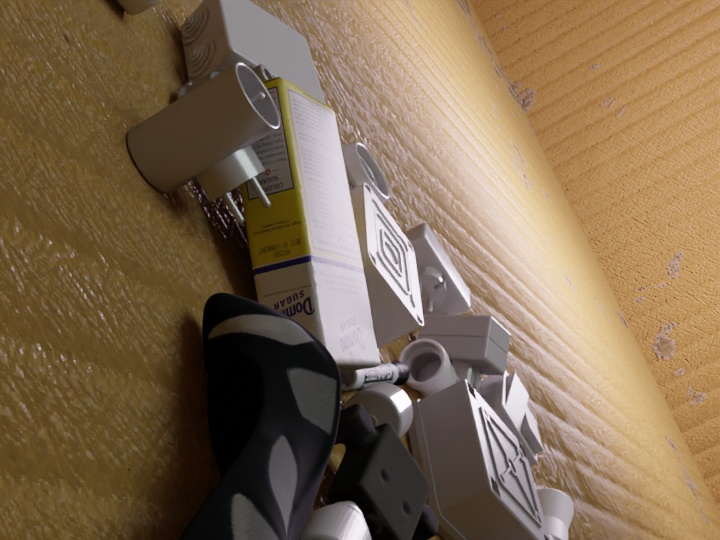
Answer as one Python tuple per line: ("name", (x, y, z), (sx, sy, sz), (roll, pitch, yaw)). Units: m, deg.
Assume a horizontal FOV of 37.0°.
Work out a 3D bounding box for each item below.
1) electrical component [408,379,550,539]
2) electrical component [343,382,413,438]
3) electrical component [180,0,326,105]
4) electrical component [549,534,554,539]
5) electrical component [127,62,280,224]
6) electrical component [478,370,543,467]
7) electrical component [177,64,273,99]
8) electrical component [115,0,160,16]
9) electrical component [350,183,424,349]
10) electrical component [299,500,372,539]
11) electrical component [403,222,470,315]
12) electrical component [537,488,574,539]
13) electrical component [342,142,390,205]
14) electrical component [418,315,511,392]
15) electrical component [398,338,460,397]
("electrical component", (0.088, 0.157, 0.799), (0.108, 0.056, 0.108), (49, 21, -37))
("electrical component", (0.016, 0.094, 0.710), (0.040, 0.040, 0.078), (63, 16, 4))
("electrical component", (-0.079, -0.147, 0.772), (0.100, 0.048, 0.099), (27, 33, -37))
("electrical component", (0.145, 0.228, 0.891), (0.035, 0.035, 0.061), (49, 18, -36))
("electrical component", (-0.080, -0.065, 0.617), (0.079, 0.077, 0.044), (60, 16, -6))
("electrical component", (0.118, 0.131, 0.924), (0.061, 0.061, 0.096), (58, 16, -10))
("electrical component", (-0.085, -0.112, 0.705), (0.048, 0.062, 0.048), (53, 18, -25))
("electrical component", (-0.157, -0.206, 0.678), (0.081, 0.043, 0.043), (49, 20, -37))
("electrical component", (0.000, 0.000, 0.788), (0.078, 0.057, 0.113), (52, 18, -29))
("electrical component", (-0.013, 0.139, 0.547), (0.040, 0.040, 0.078), (60, 16, -5))
("electrical component", (0.059, 0.013, 0.962), (0.083, 0.047, 0.075), (56, 17, -17))
("electrical component", (0.165, 0.228, 0.944), (0.044, 0.044, 0.065), (57, 22, -15))
("electrical component", (-0.014, -0.066, 0.858), (0.058, 0.057, 0.078), (27, 37, -63))
("electrical component", (0.085, 0.081, 0.912), (0.047, 0.066, 0.076), (39, 57, -53))
("electrical component", (0.056, 0.082, 0.860), (0.046, 0.040, 0.040), (49, 19, -54))
